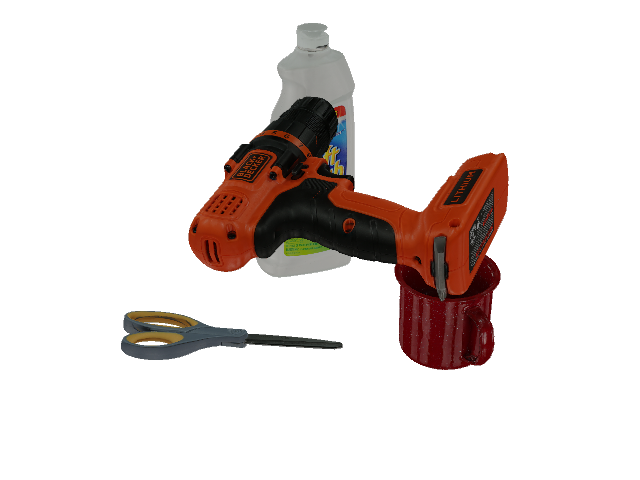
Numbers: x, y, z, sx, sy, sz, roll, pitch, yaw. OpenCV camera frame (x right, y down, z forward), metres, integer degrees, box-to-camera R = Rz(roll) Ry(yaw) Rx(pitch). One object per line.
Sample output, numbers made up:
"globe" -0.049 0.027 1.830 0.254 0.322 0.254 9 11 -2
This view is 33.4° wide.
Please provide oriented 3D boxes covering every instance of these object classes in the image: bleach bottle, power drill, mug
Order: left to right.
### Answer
"bleach bottle" -0.016 -0.090 1.069 0.102 0.251 0.068 -9 29 -17
"power drill" 0.027 -0.034 0.723 0.188 0.057 0.184 9 42 23
"mug" 0.118 0.067 0.949 0.093 0.081 0.117 -16 34 -24

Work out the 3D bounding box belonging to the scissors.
"scissors" -0.089 0.093 0.952 0.202 0.016 0.096 9 18 14
